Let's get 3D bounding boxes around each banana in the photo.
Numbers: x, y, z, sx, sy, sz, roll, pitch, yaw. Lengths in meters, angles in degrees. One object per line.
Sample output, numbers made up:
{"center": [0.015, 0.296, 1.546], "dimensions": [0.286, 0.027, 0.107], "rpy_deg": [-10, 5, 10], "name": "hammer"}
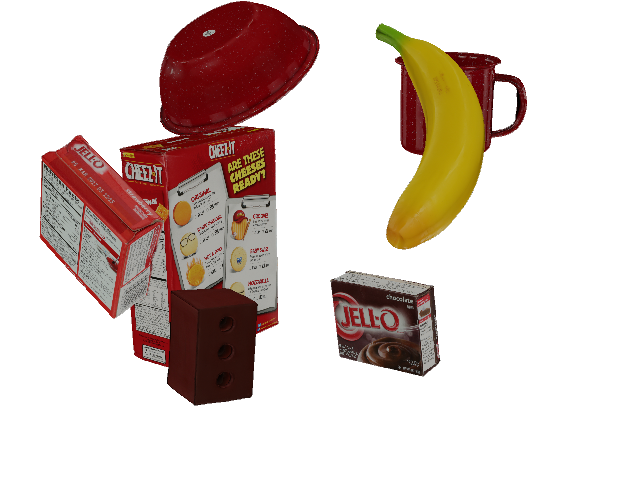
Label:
{"center": [0.072, -0.066, 0.684], "dimensions": [0.069, 0.198, 0.037], "rpy_deg": [1, -42, -2], "name": "banana"}

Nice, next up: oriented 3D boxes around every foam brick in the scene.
{"center": [-0.084, 0.080, 0.826], "dimensions": [0.052, 0.078, 0.051], "rpy_deg": [-4, 13, -31], "name": "foam brick"}

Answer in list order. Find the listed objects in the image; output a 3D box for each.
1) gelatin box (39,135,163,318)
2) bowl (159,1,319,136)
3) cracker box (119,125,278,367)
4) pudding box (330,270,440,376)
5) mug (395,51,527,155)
{"center": [-0.129, -0.007, 0.621], "dimensions": [0.030, 0.073, 0.089], "rpy_deg": [-36, -17, -32], "name": "gelatin box"}
{"center": [-0.085, -0.164, 0.951], "dimensions": [0.162, 0.055, 0.162], "rpy_deg": [-21, 35, 15], "name": "bowl"}
{"center": [-0.118, 0.001, 1.074], "dimensions": [0.072, 0.214, 0.163], "rpy_deg": [9, 18, 35], "name": "cracker box"}
{"center": [0.067, 0.084, 1.110], "dimensions": [0.114, 0.090, 0.039], "rpy_deg": [8, 24, 37], "name": "pudding box"}
{"center": [0.124, -0.121, 0.950], "dimensions": [0.117, 0.081, 0.093], "rpy_deg": [3, 18, 12], "name": "mug"}
